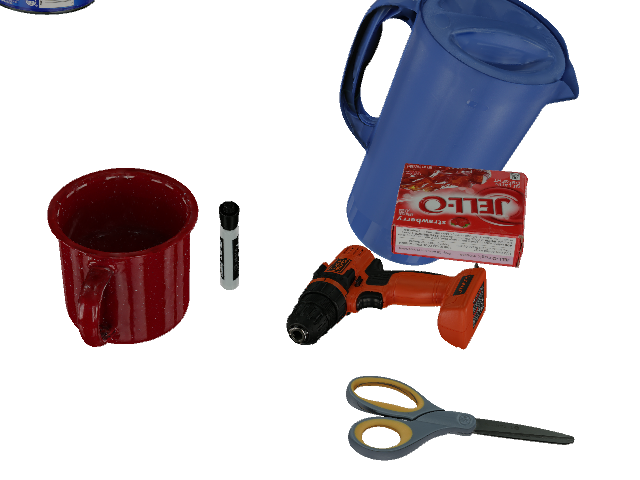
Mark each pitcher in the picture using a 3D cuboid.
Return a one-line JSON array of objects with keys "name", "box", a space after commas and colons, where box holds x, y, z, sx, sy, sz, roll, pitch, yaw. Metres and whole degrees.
[{"name": "pitcher", "box": [0.099, -0.098, 0.944, 0.144, 0.149, 0.243, -8, -38, -30]}]

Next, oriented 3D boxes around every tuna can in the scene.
[{"name": "tuna can", "box": [-0.207, -0.200, 0.792, 0.086, 0.034, 0.086, 6, 36, -4]}]

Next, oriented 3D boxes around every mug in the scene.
[{"name": "mug", "box": [-0.127, 0.020, 0.679, 0.093, 0.081, 0.117, 8, 38, 4]}]

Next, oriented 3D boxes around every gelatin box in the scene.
[{"name": "gelatin box", "box": [0.097, -0.019, 0.740, 0.089, 0.030, 0.073, 6, 40, 9]}]

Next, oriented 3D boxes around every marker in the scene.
[{"name": "marker", "box": [-0.086, 0.005, 1.010, 0.020, 0.020, 0.121, 0, -38, -5]}]

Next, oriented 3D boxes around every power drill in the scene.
[{"name": "power drill", "box": [0.074, 0.066, 1.142, 0.188, 0.057, 0.184, 8, 30, 21]}]

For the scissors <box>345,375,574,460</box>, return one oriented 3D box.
[{"name": "scissors", "box": [0.111, 0.170, 0.923, 0.202, 0.016, 0.096, 18, 42, 14]}]
